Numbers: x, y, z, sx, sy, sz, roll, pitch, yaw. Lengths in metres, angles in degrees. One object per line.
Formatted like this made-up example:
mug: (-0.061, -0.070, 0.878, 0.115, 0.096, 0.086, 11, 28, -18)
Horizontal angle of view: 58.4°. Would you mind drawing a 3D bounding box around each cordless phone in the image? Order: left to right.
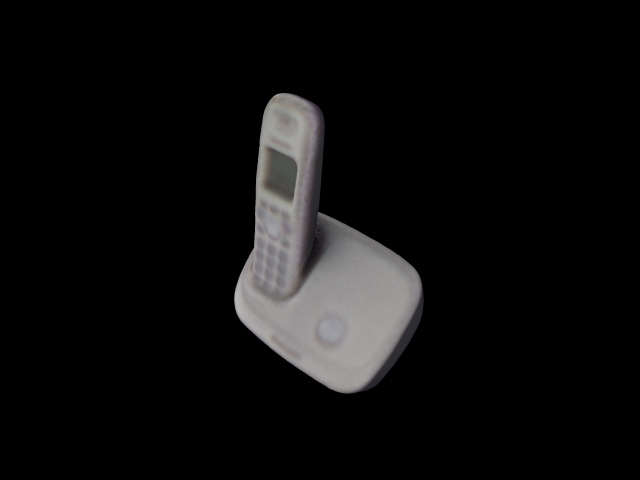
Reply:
cordless phone: (0.004, 0.001, 0.400, 0.147, 0.185, 0.094, 27, 44, 33)
